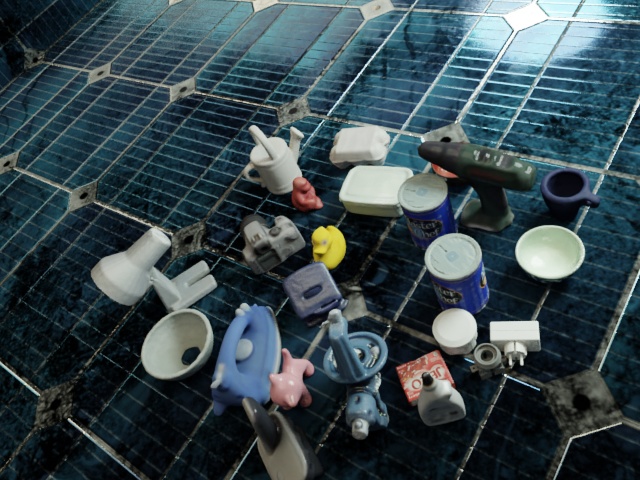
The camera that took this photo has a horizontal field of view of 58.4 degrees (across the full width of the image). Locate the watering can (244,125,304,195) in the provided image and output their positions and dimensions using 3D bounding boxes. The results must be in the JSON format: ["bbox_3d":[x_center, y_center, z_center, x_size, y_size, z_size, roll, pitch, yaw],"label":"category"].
[{"bbox_3d":[-0.120,-0.219,1.452,0.100,0.195,0.173,24,66,36],"label":"watering can"}]

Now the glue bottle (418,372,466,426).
[{"bbox_3d":[0.193,0.259,0.953,0.078,0.174,0.037,-16,49,11],"label":"glue bottle"}]

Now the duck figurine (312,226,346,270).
[{"bbox_3d":[0.012,0.005,1.291,0.077,0.086,0.104,1,54,24],"label":"duck figurine"}]

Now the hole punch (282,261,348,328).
[{"bbox_3d":[-0.011,0.114,1.211,0.108,0.091,0.101,-29,48,-1],"label":"hole punch"}]

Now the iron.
[{"bbox_3d":[-0.156,0.218,1.158,0.118,0.142,0.258,-5,52,20],"label":"iron"}]

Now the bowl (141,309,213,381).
[{"bbox_3d":[-0.297,0.239,1.247,0.167,0.075,0.167,-12,50,15],"label":"bowl"}]

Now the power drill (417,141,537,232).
[{"bbox_3d":[0.321,-0.112,1.167,0.228,0.209,0.076,11,59,30],"label":"power drill"}]

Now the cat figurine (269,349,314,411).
[{"bbox_3d":[-0.061,0.270,1.092,0.067,0.118,0.127,-13,50,14],"label":"cat figurine"}]

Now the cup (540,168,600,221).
[{"bbox_3d":[0.500,-0.077,1.139,0.092,0.095,0.117,-45,50,-14],"label":"cup"}]

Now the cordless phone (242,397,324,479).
[{"bbox_3d":[-0.079,0.356,0.986,0.094,0.185,0.147,-37,48,-7],"label":"cordless phone"}]

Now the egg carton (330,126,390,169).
[{"bbox_3d":[0.101,-0.233,1.452,0.150,0.070,0.107,-1,54,22],"label":"egg carton"}]

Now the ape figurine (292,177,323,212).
[{"bbox_3d":[-0.040,-0.117,1.406,0.076,0.092,0.078,-4,53,21],"label":"ape figurine"}]

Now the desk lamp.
[{"bbox_3d":[-0.381,0.078,1.317,0.203,0.214,0.117,-35,48,-5],"label":"desk lamp"}]

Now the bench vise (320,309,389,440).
[{"bbox_3d":[0.069,0.227,1.001,0.121,0.220,0.207,-26,48,2],"label":"bench vise"}]

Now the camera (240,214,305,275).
[{"bbox_3d":[-0.131,-0.015,1.358,0.143,0.101,0.136,-32,48,-3],"label":"camera"}]
